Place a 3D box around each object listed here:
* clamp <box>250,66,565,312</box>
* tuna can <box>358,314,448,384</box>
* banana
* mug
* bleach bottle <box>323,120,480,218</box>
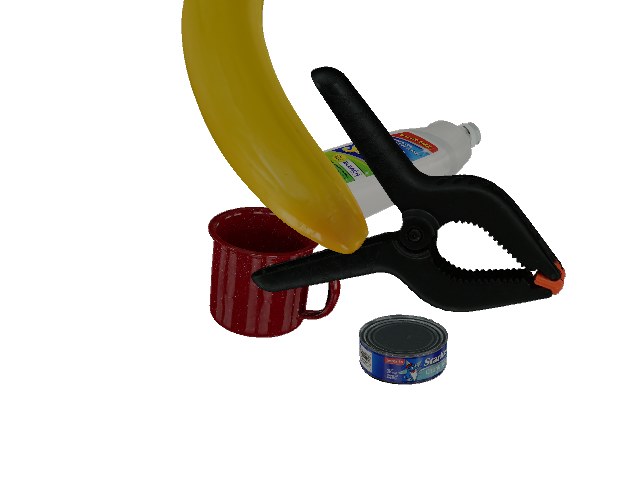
[{"bbox_3d":[0.063,-0.018,0.711,0.210,0.165,0.036,15,21,12],"label":"clamp"},{"bbox_3d":[0.080,0.105,1.032,0.086,0.034,0.086,-1,22,0],"label":"tuna can"},{"bbox_3d":[-0.027,-0.079,0.484,0.069,0.198,0.037,-6,-30,-4],"label":"banana"},{"bbox_3d":[-0.038,0.030,0.885,0.117,0.081,0.093,15,26,17],"label":"mug"},{"bbox_3d":[0.074,-0.086,1.226,0.250,0.068,0.103,-24,44,-25],"label":"bleach bottle"}]
